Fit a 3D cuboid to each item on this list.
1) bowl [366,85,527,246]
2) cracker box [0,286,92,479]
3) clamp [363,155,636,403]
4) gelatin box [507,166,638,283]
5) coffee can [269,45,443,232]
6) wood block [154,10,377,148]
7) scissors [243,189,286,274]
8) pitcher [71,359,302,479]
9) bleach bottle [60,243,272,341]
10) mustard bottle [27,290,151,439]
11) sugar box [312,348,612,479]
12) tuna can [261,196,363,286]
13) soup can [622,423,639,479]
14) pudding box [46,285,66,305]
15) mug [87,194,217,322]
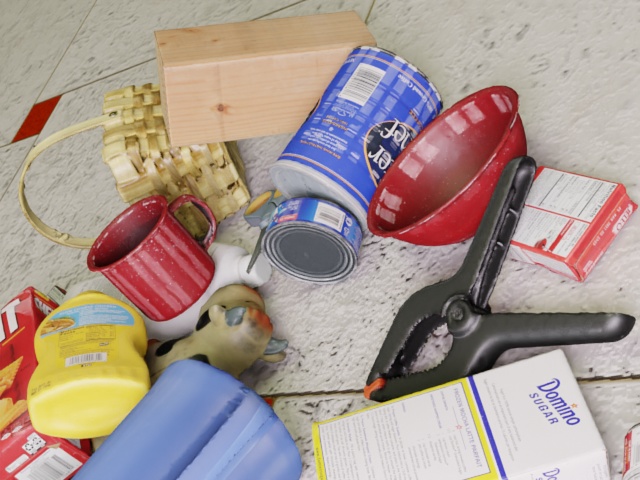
[{"bbox_3d":[0.113,-0.048,0.865,0.162,0.055,0.162,-41,20,18],"label":"bowl"},{"bbox_3d":[-0.297,0.162,0.968,0.164,0.072,0.214,-38,34,8],"label":"cracker box"},{"bbox_3d":[0.116,0.061,0.763,0.210,0.036,0.165,-48,44,18],"label":"clamp"},{"bbox_3d":[0.180,-0.013,0.797,0.073,0.030,0.089,-52,34,-11],"label":"gelatin box"},{"bbox_3d":[0.033,-0.091,0.972,0.103,0.102,0.140,12,63,52],"label":"coffee can"},{"bbox_3d":[-0.054,-0.161,1.058,0.206,0.091,0.090,-8,34,-10],"label":"wood block"},{"bbox_3d":[-0.059,-0.012,1.024,0.096,0.016,0.201,-30,19,38],"label":"scissors"},{"bbox_3d":[-0.127,0.203,0.742,0.145,0.149,0.242,13,44,34],"label":"pitcher"},{"bbox_3d":[-0.155,0.064,1.055,0.251,0.068,0.102,-17,43,33],"label":"bleach bottle"},{"bbox_3d":[-0.196,0.094,0.916,0.096,0.058,0.192,-9,26,-8],"label":"mustard bottle"},{"bbox_3d":[0.086,0.137,0.680,0.176,0.048,0.093,-15,37,4],"label":"sugar box"},{"bbox_3d":[-0.006,0.001,0.935,0.086,0.086,0.033,-17,41,36],"label":"tuna can"},{"bbox_3d":[0.195,0.153,0.572,0.069,0.068,0.102,-17,43,36],"label":"soup can"},{"bbox_3d":[-0.303,0.113,1.185,0.113,0.039,0.090,-50,32,-10],"label":"pudding box"},{"bbox_3d":[-0.141,0.011,0.968,0.117,0.081,0.093,-48,29,-14],"label":"mug"}]
